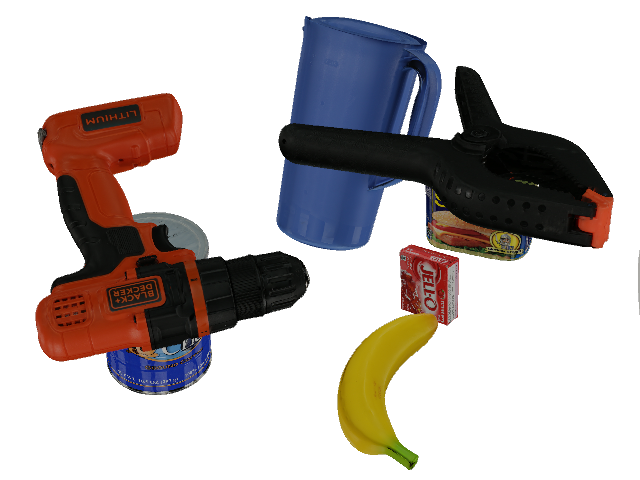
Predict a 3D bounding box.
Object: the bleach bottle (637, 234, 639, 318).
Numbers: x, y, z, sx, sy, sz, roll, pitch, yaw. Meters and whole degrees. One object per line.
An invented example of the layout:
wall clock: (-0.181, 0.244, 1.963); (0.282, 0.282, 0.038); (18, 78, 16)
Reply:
bleach bottle: (0.281, 0.021, 0.765); (0.103, 0.068, 0.250); (6, 20, 15)

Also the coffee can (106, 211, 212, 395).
coffee can: (-0.154, 0.059, 0.997); (0.103, 0.140, 0.103); (2, 39, -2)

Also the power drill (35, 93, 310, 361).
power drill: (-0.115, -0.014, 0.749); (0.184, 0.188, 0.057); (-11, -32, -12)

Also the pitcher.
pitcher: (0.033, -0.114, 1.157); (0.145, 0.243, 0.149); (9, 18, -7)

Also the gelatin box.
gelatin box: (0.138, 0.056, 1.362); (0.073, 0.089, 0.030); (18, 34, 36)

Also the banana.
banana: (0.052, 0.113, 0.859); (0.069, 0.037, 0.197); (20, 33, 0)

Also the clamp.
clamp: (0.084, -0.048, 0.648); (0.164, 0.036, 0.210); (-19, 36, -23)

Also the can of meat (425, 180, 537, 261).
can of meat: (0.144, -0.032, 0.961); (0.102, 0.084, 0.057); (12, 48, 18)
